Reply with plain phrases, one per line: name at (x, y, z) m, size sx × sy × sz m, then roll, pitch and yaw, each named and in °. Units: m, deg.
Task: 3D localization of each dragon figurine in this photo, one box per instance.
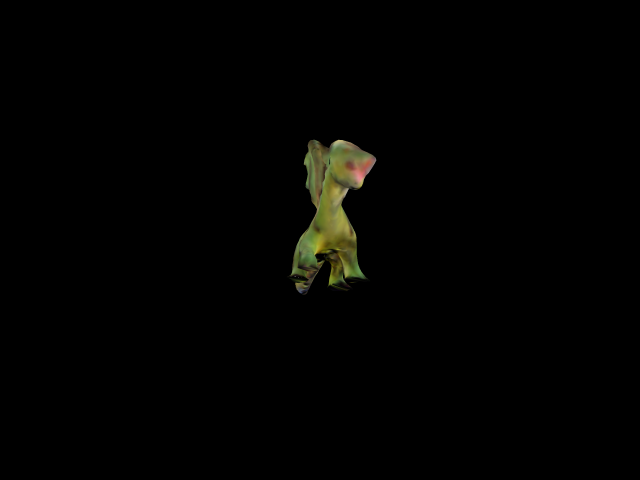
dragon figurine at (0.003, -0.043, 0.850) m, size 0.122 × 0.245 × 0.406 m, roll 4°, pitch -12°, yaw -15°
